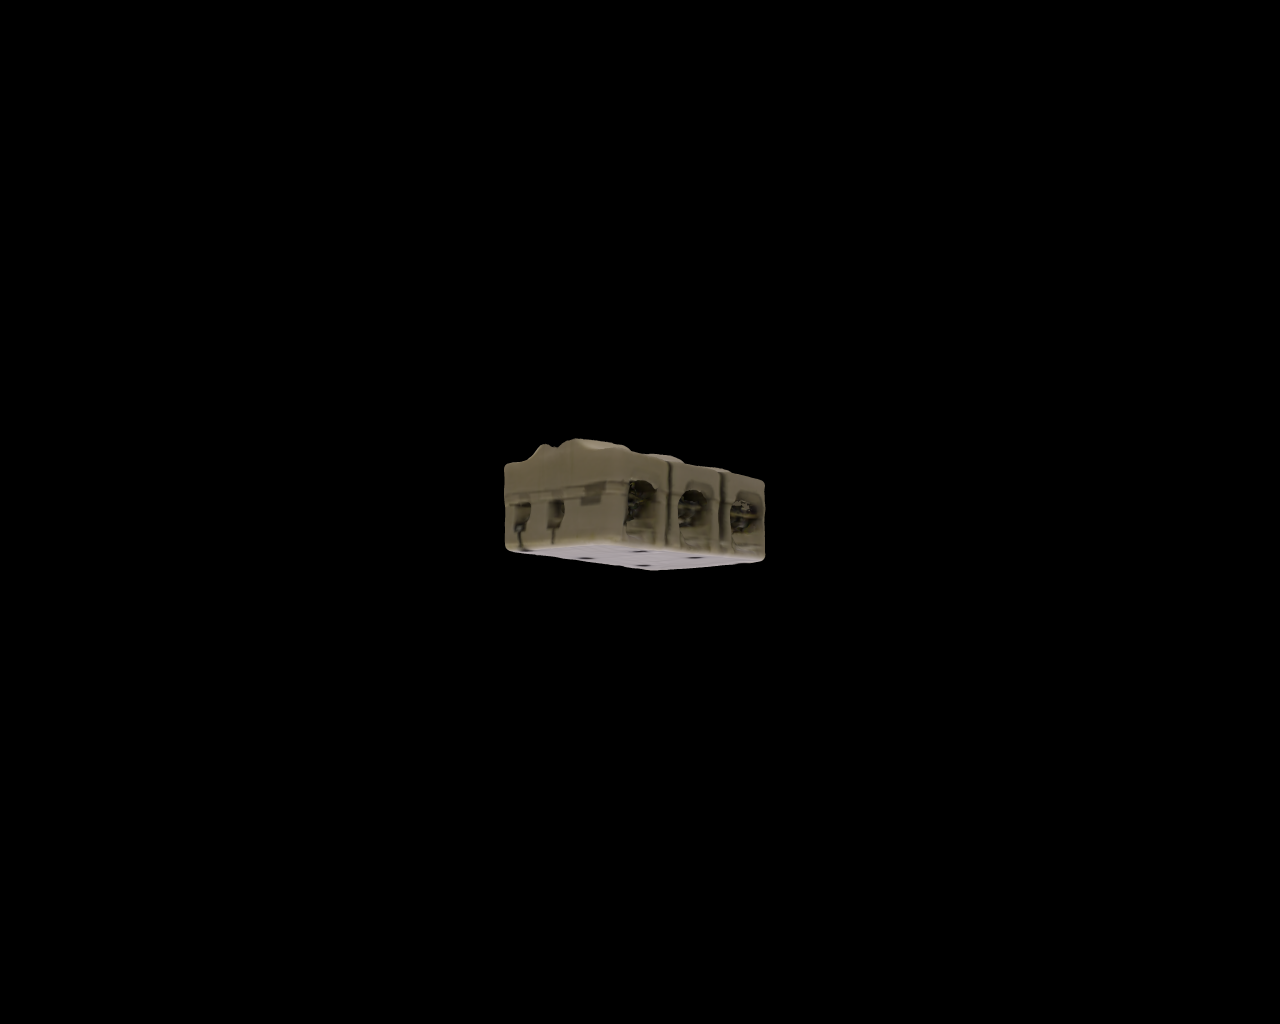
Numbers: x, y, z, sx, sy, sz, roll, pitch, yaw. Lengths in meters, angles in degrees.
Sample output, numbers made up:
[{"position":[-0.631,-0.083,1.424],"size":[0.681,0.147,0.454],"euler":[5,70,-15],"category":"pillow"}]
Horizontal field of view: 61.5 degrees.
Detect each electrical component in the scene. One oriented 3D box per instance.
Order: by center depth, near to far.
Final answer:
[{"position":[0.001,-0.003,0.650],"size":[0.089,0.061,0.150],"euler":[-7,-11,39],"category":"electrical component"}]
